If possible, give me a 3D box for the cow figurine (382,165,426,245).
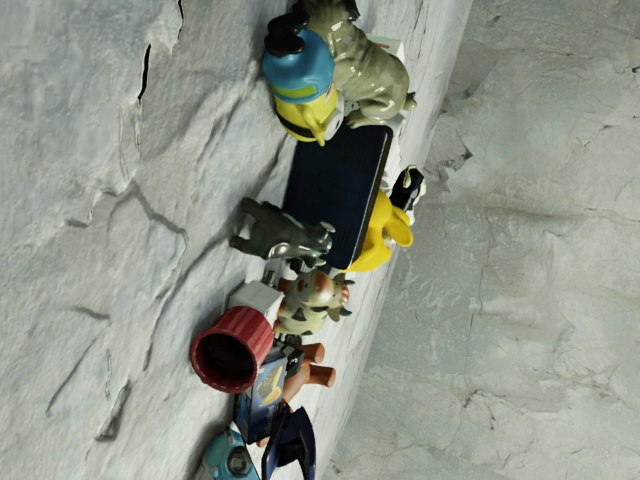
[{"bbox_3d":[0.175,-0.075,1.155,0.098,0.068,0.167,68,44,-69],"label":"cow figurine"}]

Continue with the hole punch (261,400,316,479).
[{"bbox_3d":[-0.042,0.356,0.923,0.116,0.092,0.142,-69,166,-44],"label":"hole punch"}]

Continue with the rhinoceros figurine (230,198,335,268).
[{"bbox_3d":[-0.041,-0.007,0.743,0.190,0.112,0.073,8,99,-68],"label":"rhinoceros figurine"}]

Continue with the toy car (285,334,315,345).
[{"bbox_3d":[-0.025,0.152,1.140,0.073,0.056,0.201,-35,141,-69],"label":"toy car"}]

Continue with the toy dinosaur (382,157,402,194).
[{"bbox_3d":[0.099,-0.090,1.231,0.198,0.105,0.471,-64,171,-5],"label":"toy dinosaur"}]

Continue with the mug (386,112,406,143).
[{"bbox_3d":[0.115,-0.241,1.061,0.081,0.107,0.109,-59,164,-47],"label":"mug"}]

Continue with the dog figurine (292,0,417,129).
[{"bbox_3d":[0.053,-0.238,0.697,0.190,0.172,0.121,80,19,-77],"label":"dog figurine"}]

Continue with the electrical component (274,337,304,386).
[{"bbox_3d":[-0.068,0.217,0.994,0.119,0.075,0.047,-32,140,-55],"label":"electrical component"}]

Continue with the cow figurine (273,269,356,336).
[{"bbox_3d":[-0.014,0.108,0.906,0.194,0.127,0.085,104,-7,-62],"label":"cow figurine"}]

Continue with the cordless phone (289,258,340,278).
[{"bbox_3d":[-0.002,-0.002,1.009,0.184,0.089,0.146,-106,-148,-80],"label":"cordless phone"}]

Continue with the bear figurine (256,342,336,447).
[{"bbox_3d":[-0.064,0.304,1.055,0.196,0.132,0.120,-64,142,-46],"label":"bear figurine"}]

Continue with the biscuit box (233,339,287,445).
[{"bbox_3d":[-0.103,0.256,0.907,0.063,0.059,0.202,-15,131,-30],"label":"biscuit box"}]

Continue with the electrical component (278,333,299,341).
[{"bbox_3d":[-0.053,0.148,1.059,0.078,0.045,0.102,-10,119,-42],"label":"electrical component"}]

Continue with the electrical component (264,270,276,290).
[{"bbox_3d":[-0.094,0.094,0.858,0.063,0.021,0.094,-13,121,-74],"label":"electrical component"}]

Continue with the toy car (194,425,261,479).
[{"bbox_3d":[-0.146,0.387,0.853,0.109,0.103,0.161,153,-85,-78],"label":"toy car"}]

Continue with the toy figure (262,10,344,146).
[{"bbox_3d":[-0.023,-0.188,0.642,0.082,0.089,0.180,-54,154,-11],"label":"toy figure"}]

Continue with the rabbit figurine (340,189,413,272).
[{"bbox_3d":[0.097,-0.023,1.032,0.122,0.162,0.173,-80,178,-57],"label":"rabbit figurine"}]

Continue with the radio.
[{"bbox_3d":[0.022,-0.080,0.847,0.073,0.131,0.229,-37,143,-71],"label":"radio"}]
